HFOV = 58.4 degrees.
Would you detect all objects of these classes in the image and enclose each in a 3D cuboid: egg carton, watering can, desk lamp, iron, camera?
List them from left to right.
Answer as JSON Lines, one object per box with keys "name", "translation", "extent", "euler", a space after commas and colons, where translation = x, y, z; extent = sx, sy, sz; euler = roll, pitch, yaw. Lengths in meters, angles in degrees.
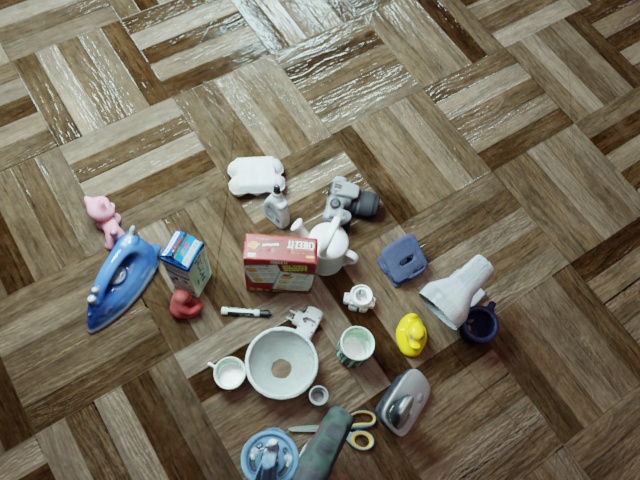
{"name": "iron", "translation": [-0.482, 0.088, 1.340], "extent": [0.118, 0.141, 0.258], "euler": [23, 66, 5]}
{"name": "egg carton", "translation": [-0.169, -0.168, 1.524], "extent": [0.150, 0.069, 0.107], "euler": [-5, 67, -8]}
{"name": "watering can", "translation": [0.012, 0.007, 1.395], "extent": [0.173, 0.194, 0.101], "euler": [7, 66, -2]}
{"name": "camera", "translation": [0.084, -0.092, 1.497], "extent": [0.137, 0.101, 0.143], "euler": [12, 66, 0]}
{"name": "desk lamp", "translation": [0.324, 0.126, 1.362], "extent": [0.203, 0.213, 0.118], "euler": [-40, 75, -20]}

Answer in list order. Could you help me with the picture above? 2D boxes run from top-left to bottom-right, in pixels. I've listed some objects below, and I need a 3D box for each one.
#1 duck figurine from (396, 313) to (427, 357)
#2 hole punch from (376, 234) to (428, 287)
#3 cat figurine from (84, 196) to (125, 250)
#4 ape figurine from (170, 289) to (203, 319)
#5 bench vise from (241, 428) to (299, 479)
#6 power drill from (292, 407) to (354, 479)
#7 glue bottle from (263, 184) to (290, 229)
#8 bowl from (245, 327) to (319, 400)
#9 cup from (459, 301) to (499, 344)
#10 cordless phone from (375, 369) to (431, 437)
{"name": "duck figurine", "translation": [0.227, 0.223, 1.380], "extent": [0.077, 0.086, 0.104], "euler": [6, 66, -3]}
{"name": "hole punch", "translation": [0.214, 0.052, 1.452], "extent": [0.109, 0.091, 0.101], "euler": [-30, 72, -17]}
{"name": "cat figurine", "translation": [-0.528, -0.053, 1.411], "extent": [0.067, 0.118, 0.127], "euler": [-27, 71, -16]}
{"name": "ape figurine", "translation": [-0.323, 0.146, 1.357], "extent": [0.076, 0.092, 0.077], "euler": [-25, 71, -15]}
{"name": "bench vise", "translation": [-0.098, 0.482, 1.160], "extent": [0.121, 0.220, 0.207], "euler": [-5, 67, -7]}
{"name": "power drill", "translation": [-0.008, 0.462, 1.184], "extent": [0.075, 0.208, 0.230], "euler": [28, 67, 7]}
{"name": "glue bottle", "translation": [-0.108, -0.092, 1.439], "extent": [0.078, 0.173, 0.037], "euler": [42, 69, 13]}
{"name": "bowl", "translation": [-0.090, 0.290, 1.325], "extent": [0.167, 0.075, 0.167], "euler": [2, 66, -5]}
{"name": "cup", "translation": [0.383, 0.205, 1.398], "extent": [0.091, 0.095, 0.118], "euler": [35, 68, 10]}
{"name": "cordless phone", "translation": [0.197, 0.351, 1.266], "extent": [0.094, 0.185, 0.148], "euler": [32, 67, 9]}
